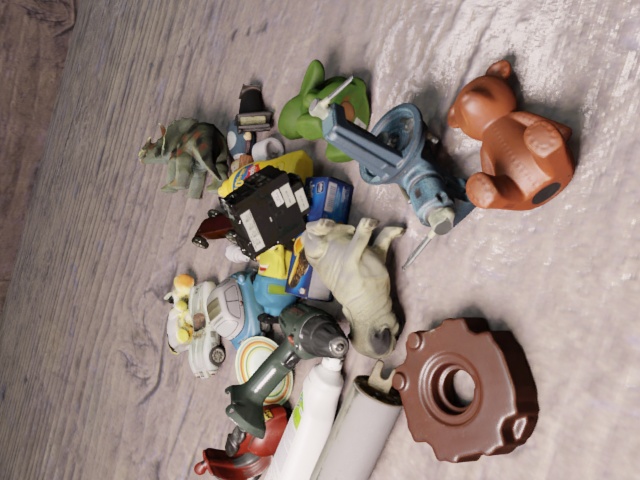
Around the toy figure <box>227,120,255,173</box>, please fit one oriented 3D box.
[{"bbox_3d":[-0.163,-0.177,1.125,0.064,0.058,0.154,103,163,-71],"label":"toy figure"}]

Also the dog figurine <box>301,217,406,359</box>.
[{"bbox_3d":[0.038,0.070,0.785,0.172,0.121,0.190,-2,80,49],"label":"dog figurine"}]

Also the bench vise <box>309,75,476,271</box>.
[{"bbox_3d":[0.089,-0.104,0.697,0.129,0.240,0.224,-39,37,40],"label":"bench vise"}]

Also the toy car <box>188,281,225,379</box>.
[{"bbox_3d":[-0.238,0.185,1.113,0.073,0.056,0.201,-22,64,43],"label":"toy car"}]

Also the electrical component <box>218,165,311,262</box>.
[{"bbox_3d":[-0.079,-0.048,0.845,0.058,0.134,0.114,30,145,47],"label":"electrical component"}]

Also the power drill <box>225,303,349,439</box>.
[{"bbox_3d":[-0.054,0.188,0.806,0.207,0.086,0.232,-56,16,1],"label":"power drill"}]

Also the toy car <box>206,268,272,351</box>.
[{"bbox_3d":[-0.161,0.130,1.008,0.109,0.103,0.162,-39,52,37],"label":"toy car"}]

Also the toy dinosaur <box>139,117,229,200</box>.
[{"bbox_3d":[-0.268,-0.192,1.170,0.405,0.131,0.192,1,85,54],"label":"toy dinosaur"}]

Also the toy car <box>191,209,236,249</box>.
[{"bbox_3d":[-0.196,-0.027,1.117,0.202,0.053,0.089,-10,51,48],"label":"toy car"}]

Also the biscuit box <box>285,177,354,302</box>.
[{"bbox_3d":[-0.002,-0.003,0.893,0.063,0.059,0.202,7,85,50],"label":"biscuit box"}]

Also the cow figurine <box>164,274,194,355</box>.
[{"bbox_3d":[-0.306,0.164,1.191,0.098,0.068,0.167,-37,53,44],"label":"cow figurine"}]

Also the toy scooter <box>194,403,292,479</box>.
[{"bbox_3d":[-0.130,0.345,0.891,0.183,0.135,0.075,-58,43,19],"label":"toy scooter"}]

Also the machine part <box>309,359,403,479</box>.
[{"bbox_3d":[0.051,0.280,0.748,0.079,0.079,0.243,33,104,47],"label":"machine part"}]

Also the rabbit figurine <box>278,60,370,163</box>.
[{"bbox_3d":[-0.009,-0.222,0.911,0.170,0.121,0.159,9,81,47],"label":"rabbit figurine"}]

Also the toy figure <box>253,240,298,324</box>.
[{"bbox_3d":[-0.069,0.055,0.941,0.082,0.089,0.180,7,94,40],"label":"toy figure"}]

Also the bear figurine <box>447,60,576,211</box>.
[{"bbox_3d":[0.212,-0.133,0.639,0.120,0.132,0.196,-41,59,31],"label":"bear figurine"}]

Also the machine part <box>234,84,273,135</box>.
[{"bbox_3d":[-0.141,-0.270,1.118,0.039,0.084,0.139,82,176,-53],"label":"machine part"}]

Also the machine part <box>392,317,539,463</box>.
[{"bbox_3d":[0.171,0.180,0.655,0.179,0.056,0.179,-13,71,45],"label":"machine part"}]
